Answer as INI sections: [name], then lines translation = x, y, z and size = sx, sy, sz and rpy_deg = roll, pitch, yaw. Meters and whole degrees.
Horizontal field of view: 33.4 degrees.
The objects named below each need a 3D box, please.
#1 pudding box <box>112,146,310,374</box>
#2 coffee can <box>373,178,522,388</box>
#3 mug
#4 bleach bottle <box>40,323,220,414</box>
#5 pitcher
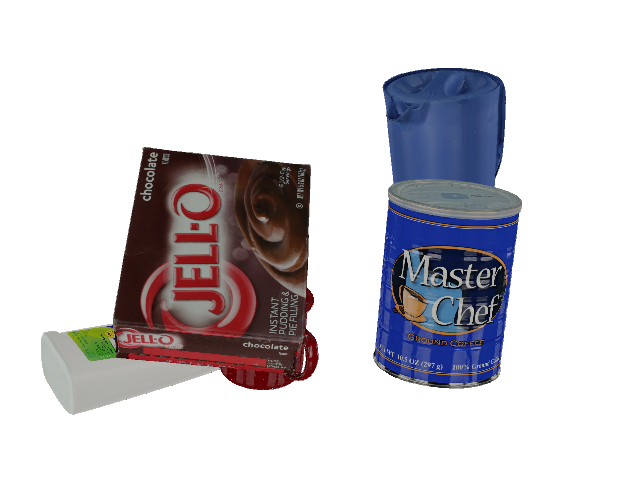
[pudding box]
translation = -0.053, 0.009, 0.540
size = 0.090, 0.113, 0.039
rpy_deg = 6, -39, -6
[coffee can]
translation = 0.098, 0.031, 0.836
size = 0.103, 0.140, 0.103
rpy_deg = 4, 15, -1
[mug]
translation = -0.046, 0.092, 1.010
size = 0.117, 0.081, 0.093
rpy_deg = 25, 32, 36
[bleach bottle]
translation = -0.177, 0.121, 1.201
size = 0.250, 0.068, 0.103
rpy_deg = -12, 32, -29
[pitcher]
translation = 0.154, -0.079, 1.266
size = 0.149, 0.243, 0.145
rpy_deg = -4, 25, 2
